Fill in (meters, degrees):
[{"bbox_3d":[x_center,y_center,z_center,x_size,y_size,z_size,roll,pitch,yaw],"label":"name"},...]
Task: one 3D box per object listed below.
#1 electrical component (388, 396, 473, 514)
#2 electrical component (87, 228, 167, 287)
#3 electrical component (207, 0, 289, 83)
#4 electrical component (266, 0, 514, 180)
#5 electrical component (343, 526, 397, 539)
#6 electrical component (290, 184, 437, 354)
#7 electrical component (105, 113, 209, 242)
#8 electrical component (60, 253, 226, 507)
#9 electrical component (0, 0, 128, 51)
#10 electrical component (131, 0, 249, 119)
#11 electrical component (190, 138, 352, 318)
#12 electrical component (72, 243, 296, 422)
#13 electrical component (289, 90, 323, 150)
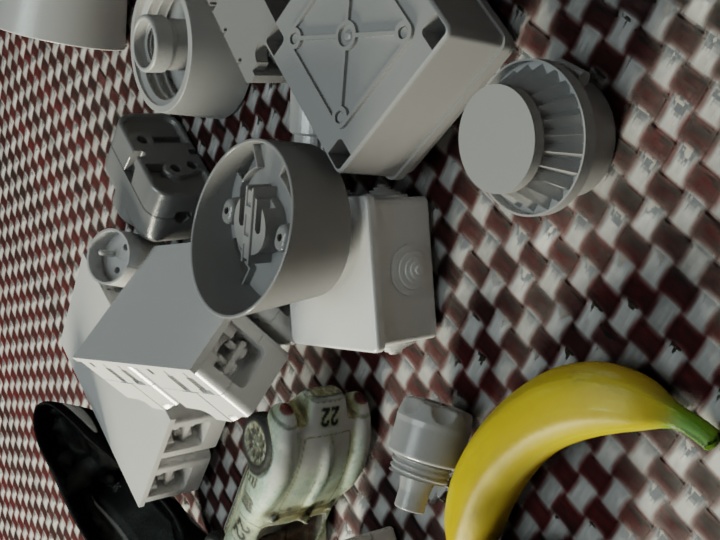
[{"bbox_3d":[0.036,0.105,0.604,0.043,0.043,0.062,14,87,52],"label":"electrical component"},{"bbox_3d":[-0.172,-0.006,0.852,0.043,0.081,0.043,-4,81,29],"label":"electrical component"},{"bbox_3d":[-0.054,-0.166,0.682,0.050,0.056,0.089,-52,55,44],"label":"electrical component"},{"bbox_3d":[0.013,-0.124,0.586,0.108,0.056,0.108,-49,57,35],"label":"electrical component"},{"bbox_3d":[-0.009,0.211,0.665,0.047,0.076,0.083,-35,68,51],"label":"electrical component"},{"bbox_3d":[0.000,0.000,0.642,0.100,0.048,0.099,1,96,54],"label":"electrical component"},{"bbox_3d":[-0.159,-0.070,0.843,0.095,0.054,0.059,57,137,31],"label":"electrical component"},{"bbox_3d":[-0.178,0.084,0.888,0.186,0.060,0.105,54,135,34],"label":"electrical component"},{"bbox_3d":[-0.246,-0.224,0.896,0.108,0.108,0.060,29,113,48],"label":"electrical component"},{"bbox_3d":[-0.130,-0.164,0.782,0.108,0.060,0.108,12,105,53],"label":"electrical component"},{"bbox_3d":[-0.052,-0.025,0.610,0.099,0.064,0.099,12,104,52],"label":"electrical component"},{"bbox_3d":[-0.110,0.039,0.740,0.186,0.060,0.105,-2,49,54],"label":"electrical component"},{"bbox_3d":[-0.024,-0.086,0.668,0.040,0.040,0.078,19,111,51],"label":"electrical component"}]
